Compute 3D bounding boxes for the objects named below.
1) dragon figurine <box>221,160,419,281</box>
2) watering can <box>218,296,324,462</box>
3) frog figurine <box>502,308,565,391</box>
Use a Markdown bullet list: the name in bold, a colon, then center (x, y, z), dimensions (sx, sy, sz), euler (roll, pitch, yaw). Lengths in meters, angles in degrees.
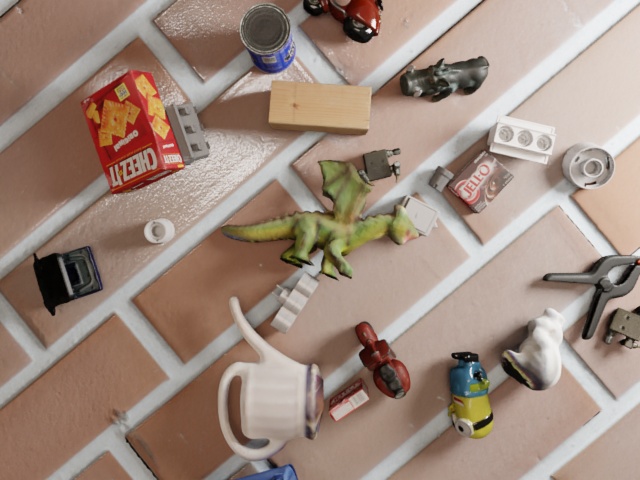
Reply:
- **dragon figurine**: center (0.003, -0.055, 1.090), dimensions (0.412, 0.121, 0.244), euler (20, 82, 14)
- **watering can**: center (-0.103, 0.295, 1.087), dimensions (0.224, 0.104, 0.347), euler (1, 91, 0)
- **frog figurine**: center (0.467, 0.230, 1.075), dimensions (0.160, 0.124, 0.135), euler (-38, 123, -7)
